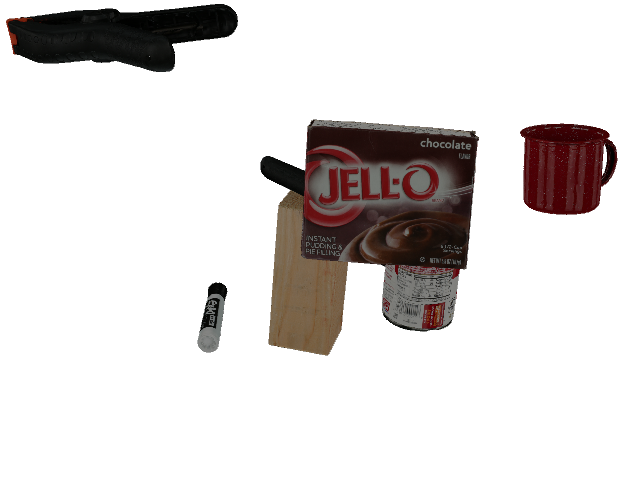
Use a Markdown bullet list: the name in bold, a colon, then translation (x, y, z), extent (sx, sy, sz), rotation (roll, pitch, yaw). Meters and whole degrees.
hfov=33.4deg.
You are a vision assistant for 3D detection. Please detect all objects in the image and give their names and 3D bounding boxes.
- **clamp**: translation (-0.149, -0.154, 0.791), extent (0.172, 0.039, 0.120), rotation (11, 22, 26)
- **marker**: translation (-0.099, 0.069, 0.988), extent (0.020, 0.020, 0.121), rotation (0, 21, -1)
- **wood block**: translation (-0.013, 0.041, 1.477), extent (0.090, 0.206, 0.090), rotation (9, 22, 10)
- **soup can**: translation (0.093, 0.023, 0.962), extent (0.068, 0.102, 0.068), rotation (4, 24, -2)
- **pudding box**: translation (0.045, -0.032, 0.710), extent (0.113, 0.090, 0.039), rotation (3, 17, 2)
- **clamp**: translation (0.038, -0.041, 1.191), extent (0.164, 0.210, 0.036), rotation (-13, -37, -23)
- **mug**: translation (0.271, -0.078, 1.153), extent (0.117, 0.081, 0.093), rotation (-11, 20, -26)
